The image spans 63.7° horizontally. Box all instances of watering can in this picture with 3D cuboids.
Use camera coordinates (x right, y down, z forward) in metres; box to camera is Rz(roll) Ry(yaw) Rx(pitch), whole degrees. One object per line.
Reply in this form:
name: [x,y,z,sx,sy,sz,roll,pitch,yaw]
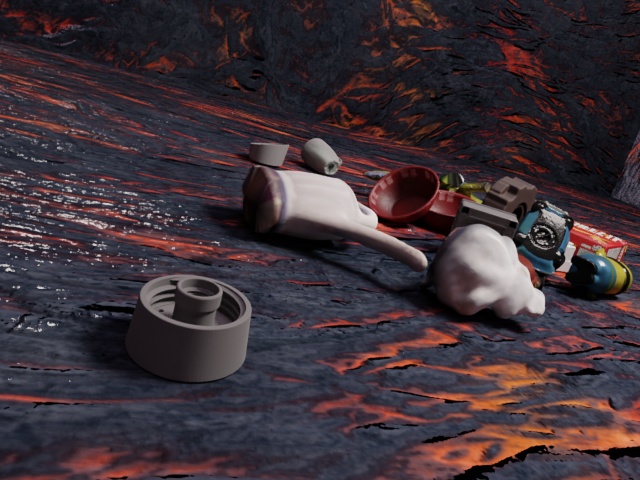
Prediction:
watering can: [0.003,-0.041,0.822,0.224,0.103,0.352,5,19,-27]

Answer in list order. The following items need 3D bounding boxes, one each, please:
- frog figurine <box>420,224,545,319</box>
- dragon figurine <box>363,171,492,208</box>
frog figurine: [0.241,0.057,0.730,0.161,0.119,0.139,35,56,26]
dragon figurine: [0.306,-0.115,1.372,0.410,0.122,0.242,18,0,1]
